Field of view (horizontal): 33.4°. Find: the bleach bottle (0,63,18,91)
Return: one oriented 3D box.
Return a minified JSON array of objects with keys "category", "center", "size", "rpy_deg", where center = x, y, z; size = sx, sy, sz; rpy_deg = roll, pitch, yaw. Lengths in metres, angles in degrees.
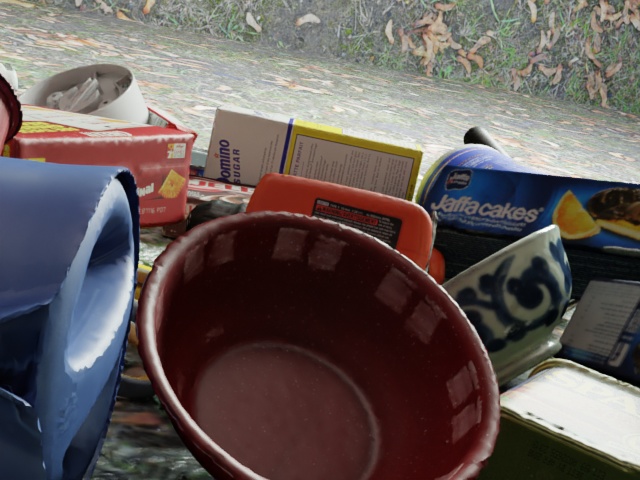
[{"category":"bleach bottle","center":[-0.347,-0.109,0.810],"size":[0.250,0.068,0.103],"rpy_deg":[-14,27,-40]}]

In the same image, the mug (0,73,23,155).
[{"category":"mug","center":[-0.207,-0.041,0.501],"size":[0.117,0.093,0.081],"rpy_deg":[15,57,-14]}]

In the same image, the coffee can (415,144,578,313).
[{"category":"coffee can","center":[0.155,-0.012,0.864],"size":[0.102,0.103,0.140],"rpy_deg":[5,16,-28]}]

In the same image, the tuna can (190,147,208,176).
[{"category":"tuna can","center":[-0.119,-0.061,0.966],"size":[0.086,0.034,0.086],"rpy_deg":[11,14,-3]}]

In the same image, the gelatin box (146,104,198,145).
[{"category":"gelatin box","center":[-0.141,-0.071,0.894],"size":[0.030,0.073,0.089],"rpy_deg":[20,8,-33]}]

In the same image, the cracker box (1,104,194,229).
[{"category":"cracker box","center":[-0.221,-0.053,0.726],"size":[0.214,0.072,0.163],"rpy_deg":[13,13,31]}]

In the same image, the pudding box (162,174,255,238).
[{"category":"pudding box","center":[-0.062,-0.020,0.842],"size":[0.113,0.039,0.090],"rpy_deg":[12,14,-1]}]

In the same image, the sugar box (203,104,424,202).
[{"category":"sugar box","center":[-0.009,-0.052,0.903],"size":[0.176,0.093,0.048],"rpy_deg":[13,13,1]}]

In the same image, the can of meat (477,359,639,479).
[{"category":"can of meat","center":[0.123,0.102,0.491],"size":[0.102,0.057,0.083],"rpy_deg":[21,19,30]}]

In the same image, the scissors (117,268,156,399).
[{"category":"scissors","center":[-0.150,0.026,0.535],"size":[0.201,0.016,0.096],"rpy_deg":[17,34,-15]}]

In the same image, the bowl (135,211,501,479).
[{"category":"bowl","center":[-0.006,0.063,0.462],"size":[0.162,0.055,0.162],"rpy_deg":[15,42,-14]}]

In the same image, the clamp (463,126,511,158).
[{"category":"clamp","center":[0.206,-0.022,0.972],"size":[0.164,0.036,0.210],"rpy_deg":[44,10,-21]}]

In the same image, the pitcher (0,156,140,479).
[{"category":"pitcher","center":[-0.195,0.021,0.415],"size":[0.243,0.149,0.145],"rpy_deg":[10,45,1]}]

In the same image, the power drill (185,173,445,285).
[{"category":"power drill","center":[-0.004,0.001,0.677],"size":[0.184,0.057,0.187],"rpy_deg":[12,-4,2]}]

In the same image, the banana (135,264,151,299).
[{"category":"banana","center":[-0.074,0.037,0.619],"size":[0.198,0.037,0.069],"rpy_deg":[12,7,-1]}]
